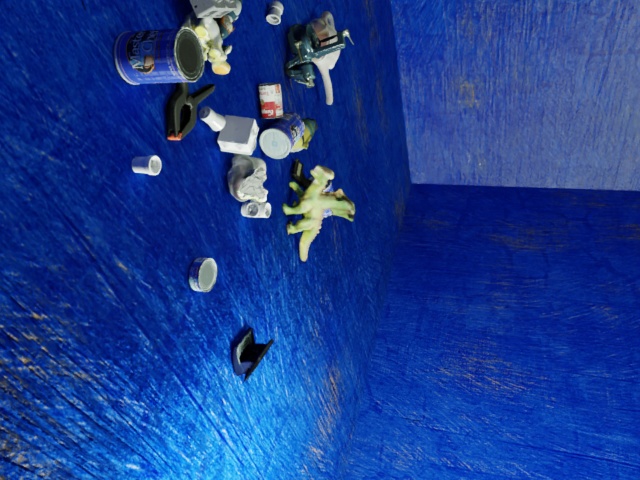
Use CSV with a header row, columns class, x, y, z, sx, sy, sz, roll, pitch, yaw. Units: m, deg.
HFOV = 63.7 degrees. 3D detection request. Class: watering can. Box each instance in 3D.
class,x,y,z,sx,sy,sz,roll,pitch,yaw
watering can,0.016,-0.699,1.964,0.226,0.104,0.345,-20,112,-68

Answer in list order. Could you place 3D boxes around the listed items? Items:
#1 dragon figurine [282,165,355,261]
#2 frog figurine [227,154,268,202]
class,x,y,z,sx,sy,sz,roll,pitch,yaw
dragon figurine,0.006,-0.093,1.841,0.125,0.242,0.401,-69,152,-52
frog figurine,-0.208,-0.186,1.458,0.134,0.123,0.163,64,-2,-40
